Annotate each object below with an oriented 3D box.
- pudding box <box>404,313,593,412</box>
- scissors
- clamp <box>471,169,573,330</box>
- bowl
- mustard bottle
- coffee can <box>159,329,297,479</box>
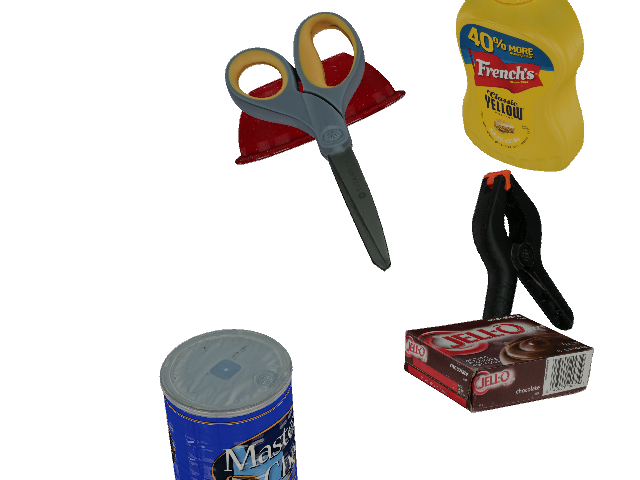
[{"bbox_3d":[0.133,0.090,0.806,0.113,0.039,0.090,-3,16,-28],"label":"pudding box"},{"bbox_3d":[-0.011,-0.059,0.620,0.096,0.201,0.016,-8,-38,10],"label":"scissors"},{"bbox_3d":[0.174,0.024,0.993,0.120,0.171,0.039,-25,8,-42],"label":"clamp"},{"bbox_3d":[-0.010,-0.122,0.935,0.162,0.055,0.162,-22,10,4],"label":"bowl"},{"bbox_3d":[0.148,-0.139,0.795,0.096,0.058,0.191,27,-29,30],"label":"mustard bottle"},{"bbox_3d":[-0.071,0.157,0.860,0.103,0.140,0.103,-2,32,1],"label":"coffee can"}]
